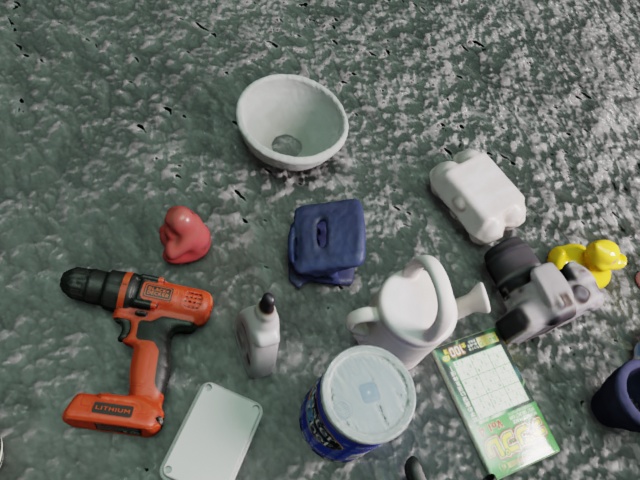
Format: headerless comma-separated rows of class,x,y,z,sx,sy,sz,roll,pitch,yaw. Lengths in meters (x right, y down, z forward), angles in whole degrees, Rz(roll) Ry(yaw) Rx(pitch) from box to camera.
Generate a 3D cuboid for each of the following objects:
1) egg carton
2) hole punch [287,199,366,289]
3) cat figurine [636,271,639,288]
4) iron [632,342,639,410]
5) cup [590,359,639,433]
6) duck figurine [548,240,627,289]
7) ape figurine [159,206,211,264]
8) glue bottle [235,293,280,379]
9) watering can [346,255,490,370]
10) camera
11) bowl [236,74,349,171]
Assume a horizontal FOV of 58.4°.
egg carton,0.240,-0.067,0.881,0.107,0.069,0.150,-29,72,-25
hole punch,0.007,0.003,0.776,0.101,0.091,0.108,5,61,-11
cat figurine,0.560,0.073,0.852,0.067,0.117,0.127,-21,68,-22
iron,0.507,0.220,0.746,0.118,0.141,0.258,13,60,-6
cup,0.415,0.221,0.750,0.117,0.095,0.092,40,61,10
duck figurine,0.404,0.029,0.858,0.104,0.086,0.077,14,60,-5
ape figurine,-0.179,-0.013,0.740,0.076,0.092,0.078,21,59,-1
glue bottle,-0.068,0.101,0.657,0.037,0.173,0.078,-12,65,-19
watering can,0.121,0.083,0.699,0.173,0.194,0.101,-26,70,-24
camera,0.308,0.058,0.811,0.143,0.101,0.136,-17,67,-21
bowl,-0.046,-0.164,0.863,0.167,0.074,0.167,6,61,-10
